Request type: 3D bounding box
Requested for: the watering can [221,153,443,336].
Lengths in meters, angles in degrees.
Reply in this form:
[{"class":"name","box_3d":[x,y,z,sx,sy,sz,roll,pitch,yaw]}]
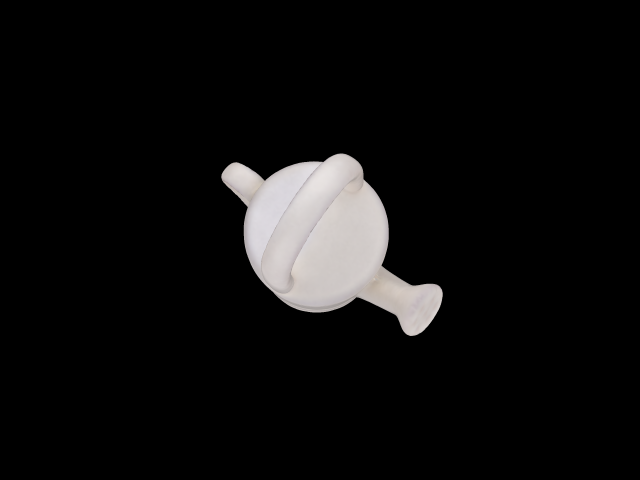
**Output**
[{"class":"watering can","box_3d":[0.005,0.000,0.400,0.173,0.194,0.101,15,81,3]}]
